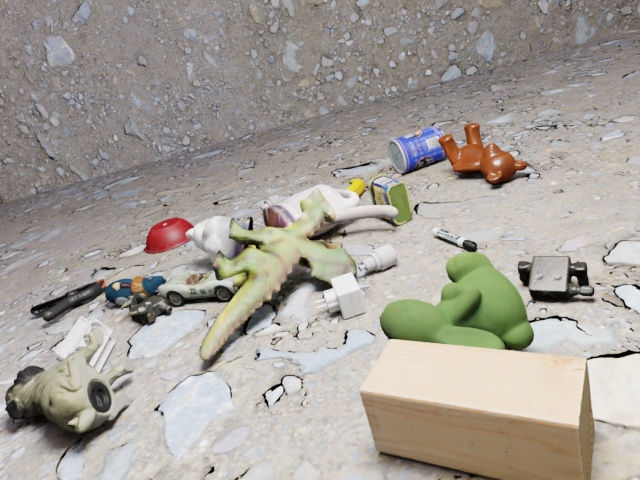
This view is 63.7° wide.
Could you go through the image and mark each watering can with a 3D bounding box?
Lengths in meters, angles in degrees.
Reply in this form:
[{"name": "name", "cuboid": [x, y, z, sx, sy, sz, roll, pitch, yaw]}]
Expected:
[{"name": "watering can", "cuboid": [0.004, -0.060, 1.185, 0.226, 0.102, 0.350, -27, -157, -22]}]

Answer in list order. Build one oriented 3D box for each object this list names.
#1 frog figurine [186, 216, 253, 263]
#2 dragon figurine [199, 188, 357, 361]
[{"name": "frog figurine", "cuboid": [-0.235, 0.003, 1.155, 0.159, 0.134, 0.125, 7, -126, 10]}, {"name": "dragon figurine", "cuboid": [-0.054, 0.051, 0.940, 0.243, 0.119, 0.421, 1, -135, 8]}]
